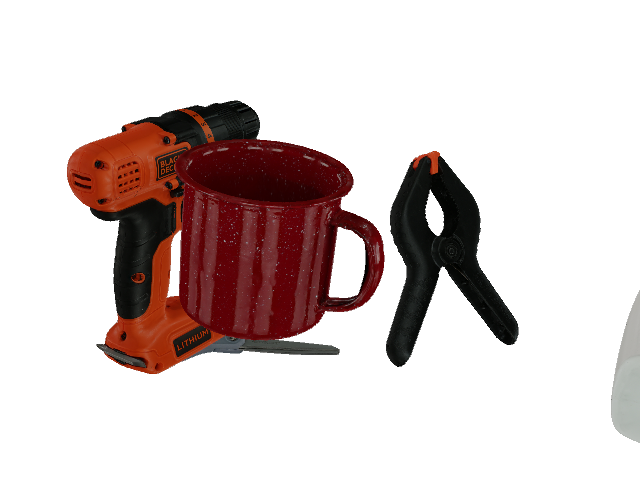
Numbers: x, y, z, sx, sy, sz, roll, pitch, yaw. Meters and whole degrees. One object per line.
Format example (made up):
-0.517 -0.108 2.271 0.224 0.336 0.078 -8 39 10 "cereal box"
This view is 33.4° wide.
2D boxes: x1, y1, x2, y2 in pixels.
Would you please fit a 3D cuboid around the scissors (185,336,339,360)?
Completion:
-0.090 0.083 0.984 0.201 0.016 0.096 -4 33 -11 "scissors"

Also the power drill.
-0.110 -0.007 0.817 0.057 0.188 0.184 15 27 35 "power drill"

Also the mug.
-0.022 0.003 0.564 0.117 0.081 0.093 15 26 17 "mug"

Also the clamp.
0.089 0.018 0.856 0.120 0.171 0.039 -17 -1 -31 "clamp"

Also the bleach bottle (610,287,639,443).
0.270 0.065 0.755 0.103 0.068 0.250 11 22 20 "bleach bottle"
